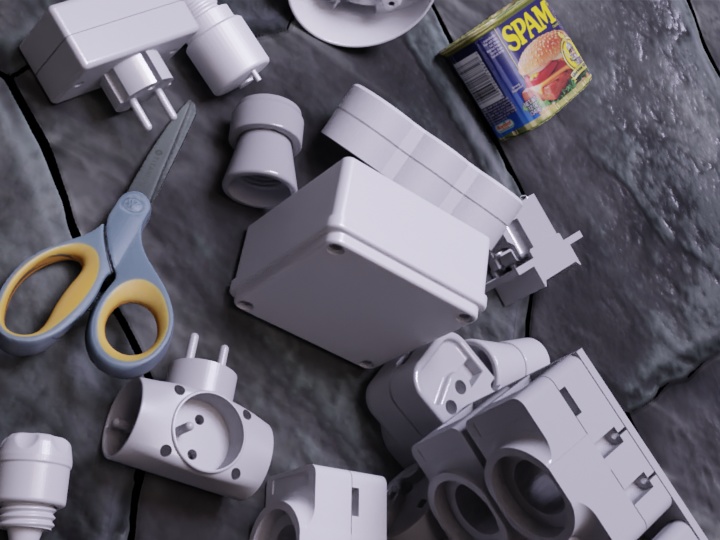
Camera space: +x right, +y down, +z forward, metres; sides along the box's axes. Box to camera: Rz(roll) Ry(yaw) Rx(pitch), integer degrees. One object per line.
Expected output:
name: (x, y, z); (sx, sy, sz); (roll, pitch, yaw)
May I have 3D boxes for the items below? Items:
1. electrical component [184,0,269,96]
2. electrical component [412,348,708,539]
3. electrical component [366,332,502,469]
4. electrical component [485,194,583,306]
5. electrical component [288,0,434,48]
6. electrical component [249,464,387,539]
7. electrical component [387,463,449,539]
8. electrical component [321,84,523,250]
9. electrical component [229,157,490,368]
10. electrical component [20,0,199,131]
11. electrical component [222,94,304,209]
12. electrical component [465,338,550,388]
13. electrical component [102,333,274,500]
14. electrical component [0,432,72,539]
electrical component: (-0.088, -0.142, 0.651); (0.040, 0.040, 0.078); (-38, 96, -41)
electrical component: (0.116, 0.148, 0.555); (0.060, 0.105, 0.186); (-30, 85, -36)
electrical component: (0.052, 0.091, 0.653); (0.095, 0.059, 0.053); (51, 49, -10)
electrical component: (0.114, -0.016, 0.758); (0.081, 0.042, 0.063); (-28, 86, -42)
electrical component: (0.004, -0.202, 0.714); (0.099, 0.099, 0.064); (27, 51, -27)
electrical component: (-0.023, 0.154, 0.574); (0.056, 0.050, 0.089); (17, 62, -33)
electrical component: (0.042, 0.147, 0.626); (0.047, 0.055, 0.055); (46, 50, -19)
electrical component: (0.032, -0.052, 0.701); (0.138, 0.052, 0.073); (34, 94, -15)
electrical component: (0.000, 0.000, 0.617); (0.109, 0.109, 0.056); (28, 54, -27)
electrical component: (-0.130, -0.114, 0.602); (0.083, 0.047, 0.075); (-32, 93, -42)
electrical component: (-0.057, -0.071, 0.643); (0.045, 0.045, 0.055); (20, 60, -31)
electrical component: (0.095, 0.065, 0.711); (0.065, 0.044, 0.044); (-4, 75, -44)
electrical component: (-0.086, 0.072, 0.562); (0.077, 0.044, 0.079); (25, 57, -28)
electrical component: (-0.154, 0.108, 0.500); (0.035, 0.035, 0.061); (16, 65, -33)
